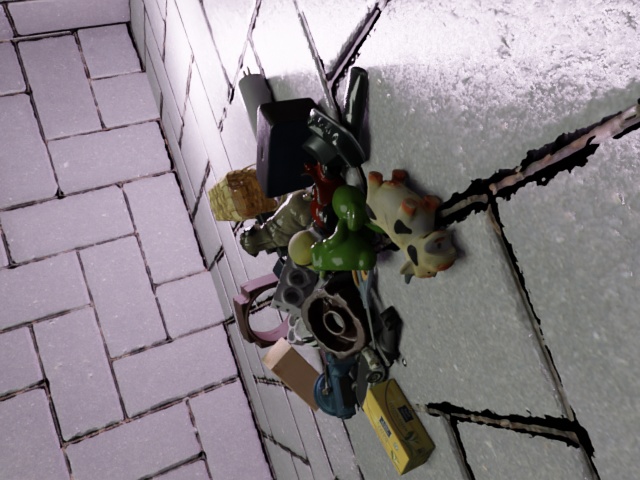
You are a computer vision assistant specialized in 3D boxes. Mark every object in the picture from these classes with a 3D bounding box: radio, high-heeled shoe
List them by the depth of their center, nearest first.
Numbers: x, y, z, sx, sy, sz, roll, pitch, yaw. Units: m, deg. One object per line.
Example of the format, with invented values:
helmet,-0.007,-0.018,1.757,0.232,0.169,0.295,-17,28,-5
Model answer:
radio,-0.068,-0.202,1.191,0.229,0.131,0.073,102,145,-53
high-heeled shoe,0.033,0.125,1.328,0.248,0.086,0.145,-56,9,37

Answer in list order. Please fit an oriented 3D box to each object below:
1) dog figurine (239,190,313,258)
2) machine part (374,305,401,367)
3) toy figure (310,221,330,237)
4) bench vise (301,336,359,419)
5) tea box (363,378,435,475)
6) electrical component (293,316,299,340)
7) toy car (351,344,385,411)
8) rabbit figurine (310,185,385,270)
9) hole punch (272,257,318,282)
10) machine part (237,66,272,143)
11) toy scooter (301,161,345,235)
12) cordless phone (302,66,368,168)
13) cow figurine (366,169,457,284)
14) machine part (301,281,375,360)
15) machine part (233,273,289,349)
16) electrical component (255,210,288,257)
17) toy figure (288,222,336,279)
dog figurine,-0.102,-0.043,1.323,0.121,0.190,0.172,54,151,41
machine part,0.139,0.199,1.109,0.084,0.039,0.138,-115,18,-45
toy figure,-0.001,-0.003,1.282,0.064,0.058,0.154,46,147,33
bench vise,0.029,0.366,1.413,0.224,0.129,0.240,67,155,21
tea box,0.164,0.398,1.153,0.098,0.068,0.170,95,152,-46
electrical component,-0.033,0.242,1.515,0.045,0.078,0.102,-69,-30,-82
toy car,0.114,0.324,1.247,0.074,0.056,0.201,-119,24,-46
rabbit figurine,0.055,-0.026,1.044,0.159,0.121,0.170,175,94,-66
hole punch,-0.069,0.093,1.495,0.116,0.092,0.142,64,155,15
machine part,-0.154,-0.337,1.389,0.079,0.079,0.243,139,114,-68
toy scooter,0.005,-0.108,1.154,0.135,0.075,0.183,33,133,56
cordless phone,0.035,-0.238,1.003,0.147,0.089,0.184,49,137,50
cow figurine,0.142,-0.017,0.861,0.195,0.085,0.127,49,143,43
machine part,0.041,0.178,1.201,0.180,0.056,0.179,18,121,33
machine part,-0.150,0.212,1.630,0.087,0.201,0.200,23,127,59
electrical component,-0.103,-0.019,1.451,0.058,0.115,0.134,101,146,-59
toy figure,-0.006,0.034,1.191,0.082,0.089,0.180,45,179,24
